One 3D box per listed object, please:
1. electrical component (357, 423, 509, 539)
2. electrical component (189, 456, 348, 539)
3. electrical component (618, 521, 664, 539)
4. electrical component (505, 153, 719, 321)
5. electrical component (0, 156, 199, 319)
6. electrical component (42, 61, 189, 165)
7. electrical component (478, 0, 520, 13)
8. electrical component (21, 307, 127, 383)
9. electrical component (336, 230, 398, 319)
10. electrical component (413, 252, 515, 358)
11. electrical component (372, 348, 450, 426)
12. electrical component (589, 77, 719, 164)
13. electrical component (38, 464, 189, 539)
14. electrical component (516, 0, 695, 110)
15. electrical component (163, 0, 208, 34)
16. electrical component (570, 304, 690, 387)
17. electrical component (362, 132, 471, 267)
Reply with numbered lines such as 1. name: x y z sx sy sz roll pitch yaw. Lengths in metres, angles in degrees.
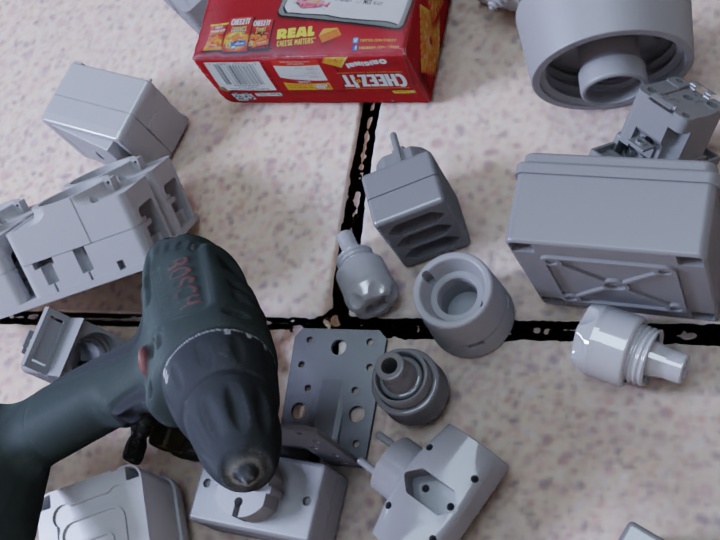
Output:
1. electrical component: 0.033 0.124 0.627 0.079 0.043 0.077 32 81 30
2. electrical component: -0.062 0.133 0.643 0.083 0.075 0.047 5 69 24
3. electrical component: 0.158 0.180 0.550 0.077 0.047 0.065 28 79 29
4. electrical component: 0.149 -0.017 0.608 0.109 0.109 0.056 6 72 24
5. electrical component: -0.221 -0.019 0.752 0.186 0.105 0.060 -18 106 14
6. electrical component: -0.192 -0.112 0.816 0.096 0.061 0.061 17 74 27
7. electrical component: 0.114 -0.218 0.747 0.062 0.061 0.096 24 85 29
8. electrical component: -0.195 0.060 0.735 0.064 0.081 0.042 1 65 47
9. electrical component: 0.000 0.000 0.703 0.035 0.035 0.061 -29 57 7
10. electrical component: 0.063 0.020 0.661 0.055 0.047 0.055 -9 64 18
11. electrical component: 0.027 0.067 0.645 0.043 0.062 0.043 -8 64 18
12. electrical component: 0.181 -0.078 0.642 0.081 0.063 0.042 -21 49 -37
13. electrical component: -0.147 0.186 0.663 0.078 0.057 0.113 -21 61 12
14. electrical component: 0.154 -0.137 0.666 0.108 0.108 0.060 -10 70 18
15. electrical component: -0.134 -0.229 0.850 0.050 0.055 0.089 -43 59 -1
16. electrical component: 0.155 0.047 0.614 0.062 0.043 0.043 19 75 27
17. electrical component: 0.033 -0.054 0.697 0.047 0.065 0.076 -21 61 12
